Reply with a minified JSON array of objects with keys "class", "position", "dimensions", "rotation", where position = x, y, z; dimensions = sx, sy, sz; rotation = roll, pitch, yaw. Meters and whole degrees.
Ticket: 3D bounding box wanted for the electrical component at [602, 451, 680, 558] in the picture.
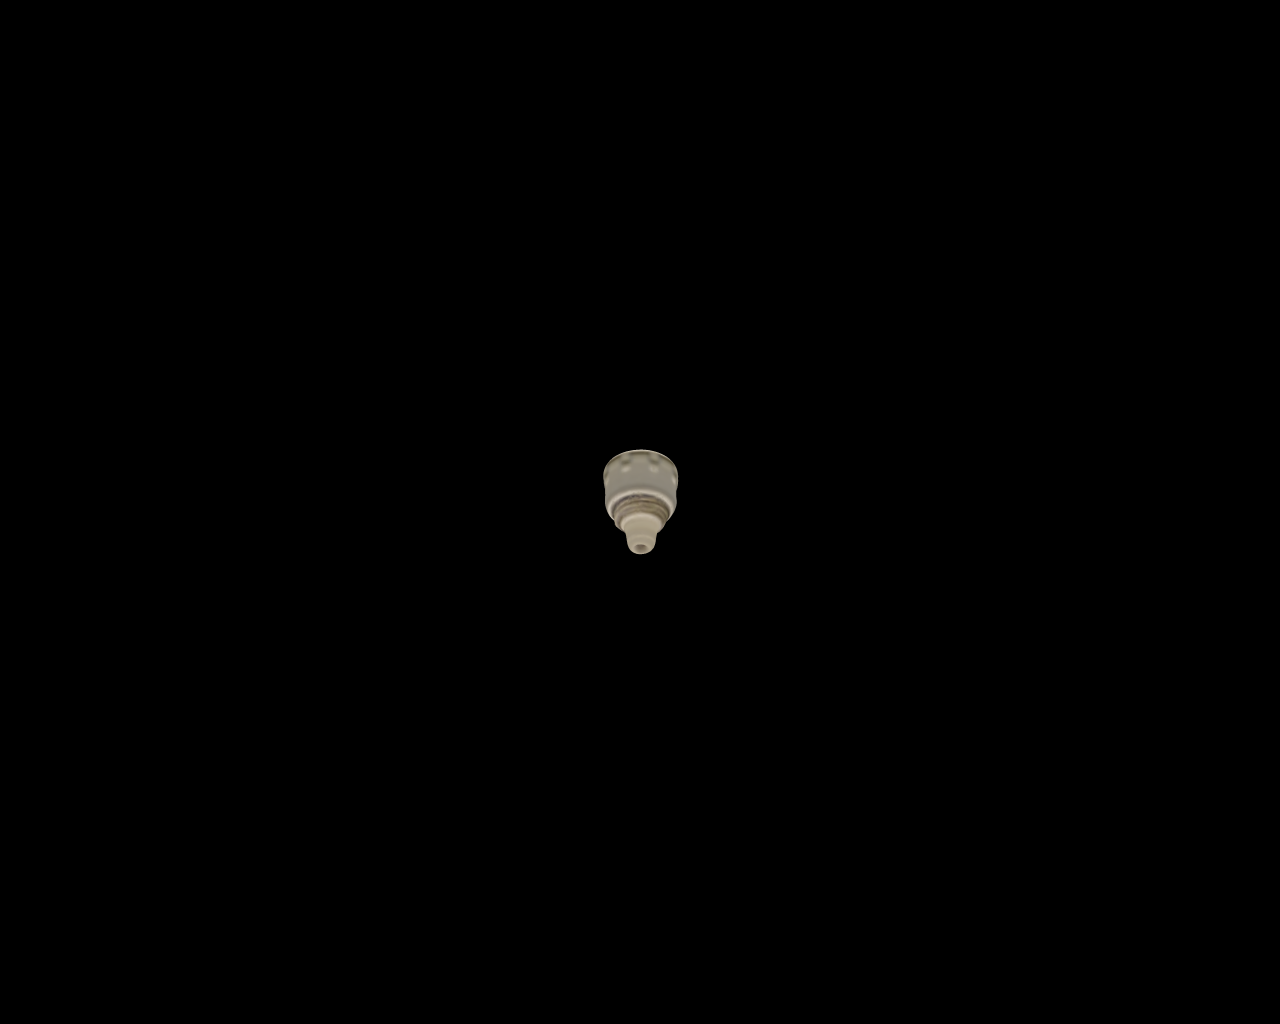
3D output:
[{"class":"electrical component","position":[0.001,-0.003,0.650],"dimensions":[0.048,0.062,0.048],"rotation":[0,-35,0]}]
